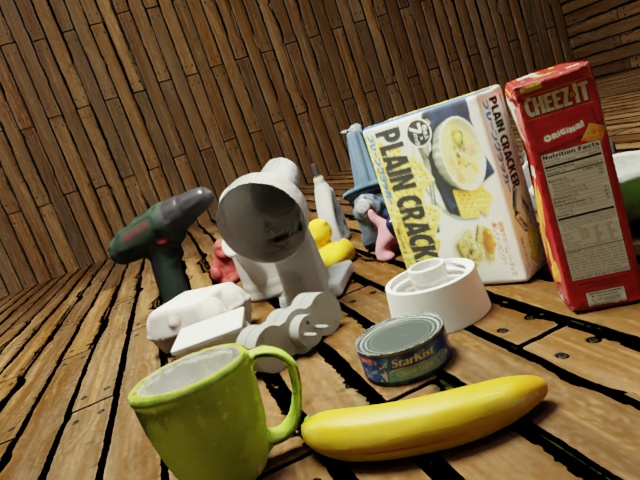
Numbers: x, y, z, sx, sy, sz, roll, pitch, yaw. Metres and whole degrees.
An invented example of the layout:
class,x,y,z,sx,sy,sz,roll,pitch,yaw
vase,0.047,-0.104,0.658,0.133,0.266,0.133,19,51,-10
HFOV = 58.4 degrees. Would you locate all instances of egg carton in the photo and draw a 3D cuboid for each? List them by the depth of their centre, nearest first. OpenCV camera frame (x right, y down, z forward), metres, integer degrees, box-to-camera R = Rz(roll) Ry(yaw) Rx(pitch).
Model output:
class,x,y,z,sx,sy,sz,roll,pitch,yaw
egg carton,-0.175,0.114,0.827,0.150,0.069,0.107,-14,12,28

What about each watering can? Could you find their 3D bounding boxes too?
class,x,y,z,sx,sy,sz,roll,pitch,yaw
watering can,-0.106,-0.002,0.953,0.101,0.194,0.172,-20,11,-3

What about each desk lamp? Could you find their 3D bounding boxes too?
class,x,y,z,sx,sy,sz,roll,pitch,yaw
desk lamp,-0.046,-0.008,0.822,0.117,0.214,0.203,-16,11,16

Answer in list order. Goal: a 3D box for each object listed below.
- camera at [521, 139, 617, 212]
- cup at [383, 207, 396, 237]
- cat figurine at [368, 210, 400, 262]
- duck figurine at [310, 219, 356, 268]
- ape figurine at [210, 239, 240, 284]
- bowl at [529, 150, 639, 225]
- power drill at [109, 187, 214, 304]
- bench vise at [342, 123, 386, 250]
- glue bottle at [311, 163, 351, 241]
class,x,y,z,sx,sy,sz,roll,pitch,yaw
camera,0.396,-0.120,0.911,0.136,0.101,0.143,-13,12,31
cup,0.140,-0.009,0.820,0.091,0.095,0.118,-10,14,41
cat figurine,0.138,-0.039,0.912,0.127,0.118,0.067,-15,11,22
duck figurine,0.009,0.004,1.016,0.104,0.086,0.078,-9,15,45
ape figurine,-0.190,0.042,1.160,0.078,0.092,0.076,-21,11,-8
bowl,0.354,-0.053,0.717,0.167,0.075,0.167,-19,10,4
power drill,-0.253,0.032,1.005,0.229,0.208,0.076,-16,11,20
bench vise,0.099,-0.106,1.046,0.121,0.220,0.207,-19,11,0
glue bottle,0.015,-0.073,1.161,0.037,0.173,0.078,-15,11,22
